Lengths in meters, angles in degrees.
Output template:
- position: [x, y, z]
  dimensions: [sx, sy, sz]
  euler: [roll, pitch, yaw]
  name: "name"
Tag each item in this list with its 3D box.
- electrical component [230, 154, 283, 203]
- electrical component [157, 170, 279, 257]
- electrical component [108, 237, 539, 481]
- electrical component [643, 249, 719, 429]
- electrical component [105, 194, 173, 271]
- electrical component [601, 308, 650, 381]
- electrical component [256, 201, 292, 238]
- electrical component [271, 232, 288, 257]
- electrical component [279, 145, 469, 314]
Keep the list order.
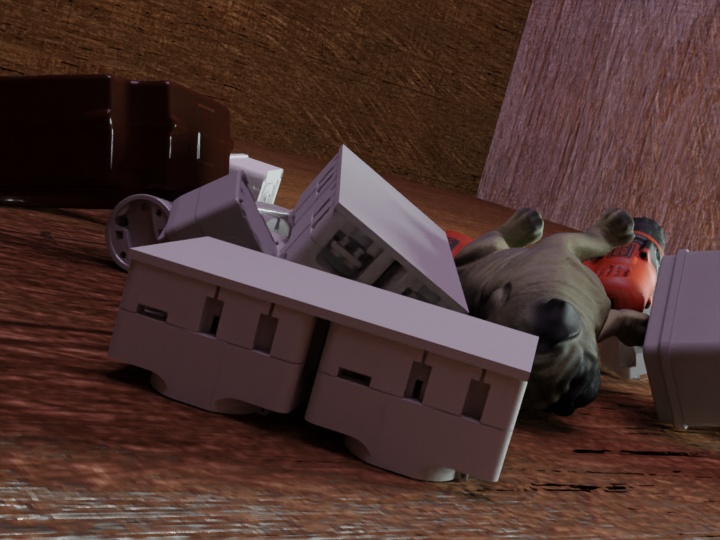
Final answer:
- position: [-0.122, -0.073, 1.067]
  dimensions: [0.057, 0.078, 0.113]
  euler: [19, 8, 2]
  name: "electrical component"
- position: [-0.093, -0.021, 0.715]
  dimensions: [0.061, 0.061, 0.096]
  euler: [-24, 19, 3]
  name: "electrical component"
- position: [-0.014, 0.041, 0.523]
  dimensions: [0.186, 0.060, 0.105]
  euler: [17, 8, 10]
  name: "electrical component"
- position: [0.235, 0.046, 0.737]
  dimensions: [0.057, 0.078, 0.113]
  euler: [-3, 38, 27]
  name: "electrical component"
- position: [-0.144, -0.024, 0.762]
  dimensions: [0.055, 0.055, 0.047]
  euler: [18, 4, 17]
  name: "electrical component"
- position: [0.223, 0.053, 0.880]
  dimensions: [0.042, 0.063, 0.081]
  euler: [-9, 15, -16]
  name: "electrical component"
- position: [-0.088, -0.032, 0.952]
  dimensions: [0.076, 0.047, 0.083]
  euler: [22, 10, 42]
  name: "electrical component"
- position: [-0.044, 0.004, 0.791]
  dimensions: [0.079, 0.044, 0.077]
  euler: [12, 8, -23]
  name: "electrical component"
- position: [0.007, -0.013, 0.741]
  dimensions: [0.105, 0.060, 0.186]
  euler: [40, 13, -11]
  name: "electrical component"
